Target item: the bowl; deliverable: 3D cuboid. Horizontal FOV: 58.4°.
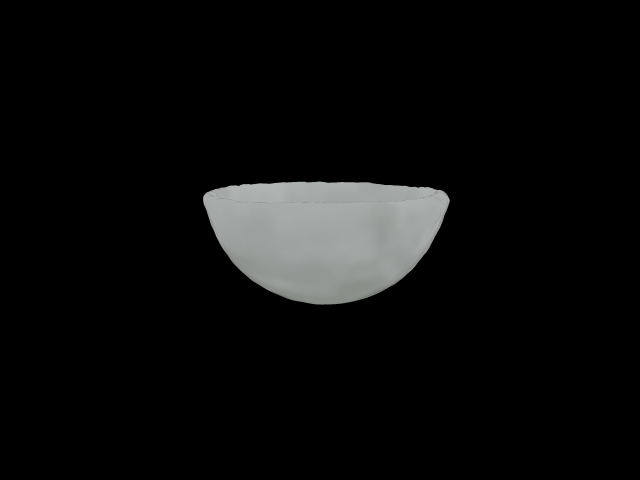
[{"bbox_3d":[0.004,0.001,0.400,0.167,0.075,0.167,0,11,0],"label":"bowl"}]
